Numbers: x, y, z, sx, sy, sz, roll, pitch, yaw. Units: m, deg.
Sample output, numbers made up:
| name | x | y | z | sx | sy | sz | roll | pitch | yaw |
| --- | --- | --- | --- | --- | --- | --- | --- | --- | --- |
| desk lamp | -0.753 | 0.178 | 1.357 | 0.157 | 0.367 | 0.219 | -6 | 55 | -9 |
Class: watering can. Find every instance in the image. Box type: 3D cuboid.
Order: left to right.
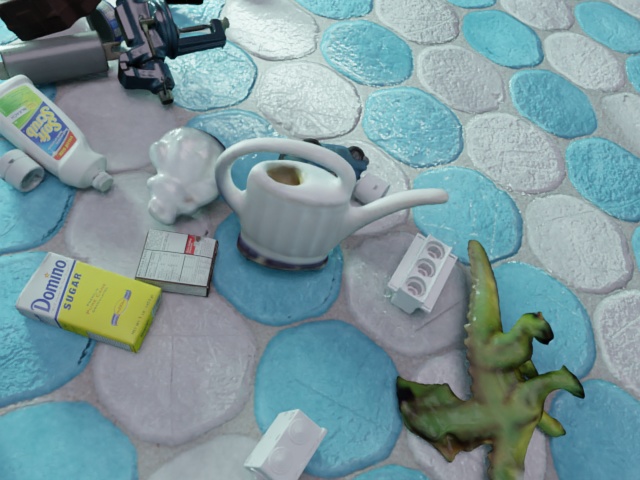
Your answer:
| name | x | y | z | sx | sy | sz | roll | pitch | yaw |
| --- | --- | --- | --- | --- | --- | --- | --- | --- | --- |
| watering can | 0.002 | -0.040 | 0.798 | 0.347 | 0.219 | 0.106 | 15 | 39 | -3 |

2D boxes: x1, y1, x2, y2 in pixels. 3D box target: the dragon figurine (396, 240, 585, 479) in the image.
| name | x | y | z | sx | sy | sz | roll | pitch | yaw |
| --- | --- | --- | --- | --- | --- | --- | --- | --- | --- |
| dragon figurine | 0.230 | 0.208 | 0.767 | 0.244 | 0.119 | 0.418 | -17 | 63 | -13 |

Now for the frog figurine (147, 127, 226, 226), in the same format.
| name | x | y | z | sx | sy | sz | roll | pitch | yaw |
| --- | --- | --- | --- | --- | --- | --- | --- | --- | --- |
| frog figurine | -0.229 | -0.108 | 0.848 | 0.137 | 0.120 | 0.163 | 45 | 47 | -7 |
